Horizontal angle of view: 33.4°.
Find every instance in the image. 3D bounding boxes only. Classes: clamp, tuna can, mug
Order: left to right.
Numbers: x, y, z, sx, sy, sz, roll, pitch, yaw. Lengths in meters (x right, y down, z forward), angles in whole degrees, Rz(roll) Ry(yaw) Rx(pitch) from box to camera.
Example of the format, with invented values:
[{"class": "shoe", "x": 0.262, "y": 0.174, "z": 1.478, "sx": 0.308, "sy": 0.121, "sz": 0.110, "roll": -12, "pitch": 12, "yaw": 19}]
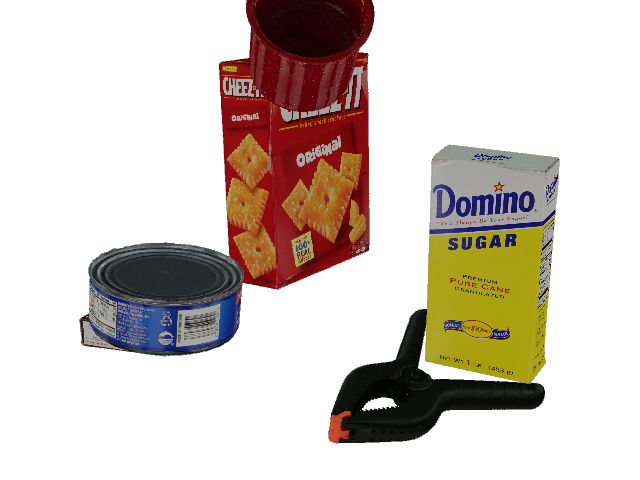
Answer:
[{"class": "tuna can", "x": -0.086, "y": 0.032, "z": 0.596, "sx": 0.086, "sy": 0.034, "sz": 0.086, "roll": 5, "pitch": 20, "yaw": -2}, {"class": "mug", "x": -0.004, "y": -0.158, "z": 0.806, "sx": 0.093, "sy": 0.117, "sz": 0.081, "roll": 39, "pitch": -23, "yaw": 11}, {"class": "clamp", "x": 0.096, "y": 0.141, "z": 0.989, "sx": 0.165, "sy": 0.036, "sz": 0.209, "roll": 28, "pitch": 36, "yaw": 33}]

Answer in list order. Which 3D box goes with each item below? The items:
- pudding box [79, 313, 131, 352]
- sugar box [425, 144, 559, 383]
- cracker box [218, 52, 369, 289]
[{"class": "pudding box", "x": -0.211, "y": 0.099, "z": 1.250, "sx": 0.114, "sy": 0.039, "sz": 0.090, "roll": 3, "pitch": 14, "yaw": 18}, {"class": "sugar box", "x": 0.133, "y": 0.018, "z": 0.839, "sx": 0.093, "sy": 0.176, "sz": 0.048, "roll": 9, "pitch": 25, "yaw": 26}, {"class": "cracker box", "x": -0.019, "y": -0.076, "z": 1.060, "sx": 0.072, "sy": 0.214, "sz": 0.163, "roll": 10, "pitch": 18, "yaw": 35}]
